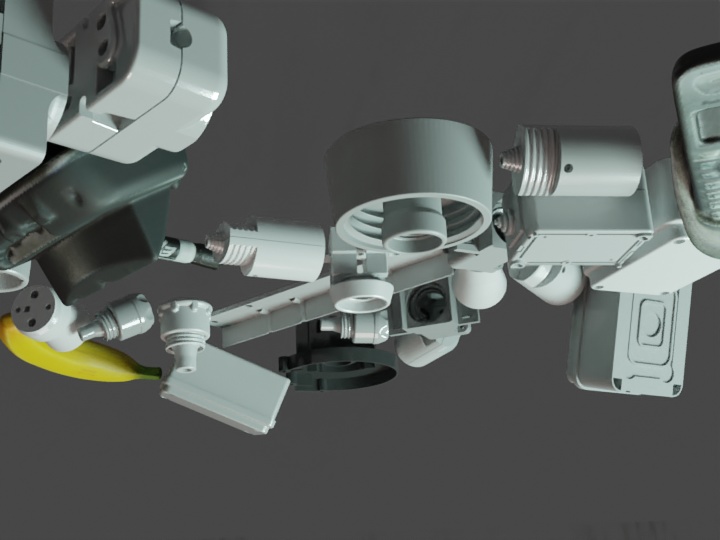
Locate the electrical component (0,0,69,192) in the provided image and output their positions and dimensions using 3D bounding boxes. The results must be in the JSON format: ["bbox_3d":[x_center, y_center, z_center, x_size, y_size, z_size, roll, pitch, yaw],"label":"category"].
[{"bbox_3d":[-0.170,-0.087,0.488,0.056,0.089,0.050,15,153,-41],"label":"electrical component"}]

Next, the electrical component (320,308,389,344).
[{"bbox_3d":[-0.005,0.049,0.972,0.061,0.035,0.035,1,160,-6],"label":"electrical component"}]

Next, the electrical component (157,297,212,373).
[{"bbox_3d":[-0.151,0.057,0.930,0.048,0.062,0.048,-4,159,-2],"label":"electrical component"}]

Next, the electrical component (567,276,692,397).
[{"bbox_3d":[0.216,0.043,0.865,0.078,0.113,0.057,8,176,-28],"label":"electrical component"}]

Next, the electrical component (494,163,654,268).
[{"bbox_3d":[0.134,-0.040,0.706,0.096,0.061,0.061,0,160,-8],"label":"electrical component"}]

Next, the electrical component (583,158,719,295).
[{"bbox_3d":[0.216,-0.027,0.760,0.078,0.057,0.113,5,159,-21],"label":"electrical component"}]

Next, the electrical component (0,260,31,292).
[{"bbox_3d":[-0.253,-0.014,0.740,0.055,0.047,0.055,-3,160,-1],"label":"electrical component"}]

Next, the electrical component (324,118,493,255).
[{"bbox_3d":[0.033,-0.044,0.680,0.108,0.060,0.108,-3,160,-1],"label":"electrical component"}]

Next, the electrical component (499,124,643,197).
[{"bbox_3d":[0.126,-0.067,0.657,0.081,0.043,0.043,0,160,-8],"label":"electrical component"}]

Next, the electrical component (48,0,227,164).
[{"bbox_3d":[-0.110,-0.093,0.532,0.059,0.053,0.095,15,154,-40],"label":"electrical component"}]

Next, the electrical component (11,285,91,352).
[{"bbox_3d":[-0.257,0.040,0.893,0.045,0.045,0.055,-8,159,13],"label":"electrical component"}]

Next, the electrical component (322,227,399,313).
[{"bbox_3d":[0.000,0.000,0.805,0.066,0.055,0.048,-1,160,-5],"label":"electrical component"}]

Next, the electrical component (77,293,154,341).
[{"bbox_3d":[-0.206,0.044,0.902,0.061,0.035,0.035,-22,170,-27],"label":"electrical component"}]

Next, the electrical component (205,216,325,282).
[{"bbox_3d":[-0.070,-0.016,0.767,0.081,0.043,0.043,6,158,-23],"label":"electrical component"}]

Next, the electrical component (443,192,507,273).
[{"bbox_3d":[0.095,-0.026,0.770,0.081,0.042,0.064,7,162,-25],"label":"electrical component"}]

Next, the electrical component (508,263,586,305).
[{"bbox_3d":[0.141,-0.004,0.833,0.043,0.043,0.081,-14,156,28],"label":"electrical component"}]

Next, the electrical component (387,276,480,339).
[{"bbox_3d":[0.066,0.034,0.930,0.081,0.042,0.064,-10,161,20],"label":"electrical component"}]

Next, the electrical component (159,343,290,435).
[{"bbox_3d":[-0.131,0.111,1.020,0.109,0.056,0.109,24,167,-7],"label":"electrical component"}]

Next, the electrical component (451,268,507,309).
[{"bbox_3d":[0.093,-0.002,0.838,0.044,0.044,0.065,-4,155,4],"label":"electrical component"}]

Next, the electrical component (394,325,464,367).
[{"bbox_3d":[0.068,0.059,0.996,0.043,0.043,0.081,6,159,-23],"label":"electrical component"}]
